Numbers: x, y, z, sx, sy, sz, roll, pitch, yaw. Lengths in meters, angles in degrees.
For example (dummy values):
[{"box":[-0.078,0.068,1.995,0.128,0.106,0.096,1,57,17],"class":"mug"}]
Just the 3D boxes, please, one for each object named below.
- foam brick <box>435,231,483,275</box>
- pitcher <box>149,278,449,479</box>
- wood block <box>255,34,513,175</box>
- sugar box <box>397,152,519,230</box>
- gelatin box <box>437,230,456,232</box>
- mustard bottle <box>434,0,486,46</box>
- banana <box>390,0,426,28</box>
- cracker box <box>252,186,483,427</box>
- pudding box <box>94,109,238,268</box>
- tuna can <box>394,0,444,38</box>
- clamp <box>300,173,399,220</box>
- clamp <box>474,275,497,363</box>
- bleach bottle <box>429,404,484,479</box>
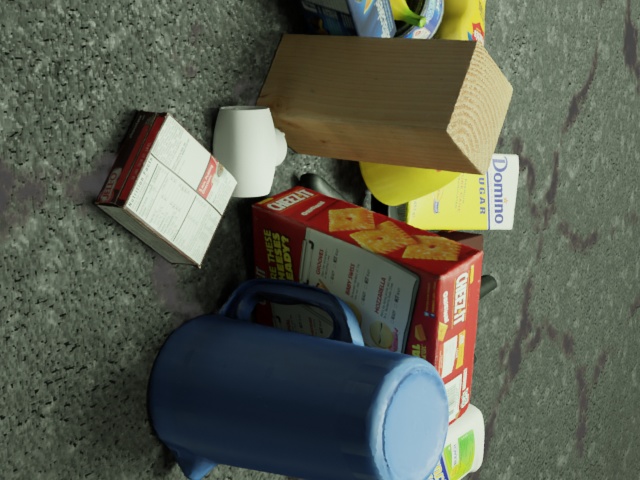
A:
[{"box":[0.156,0.020,1.286,0.078,0.051,0.053,-14,108,-53],"class":"foam brick"},{"box":[-0.015,0.128,0.899,0.144,0.243,0.149,-33,117,-44],"class":"pitcher"},{"box":[0.056,-0.125,0.974,0.090,0.206,0.091,38,67,-52],"class":"wood block"},{"box":[0.156,-0.058,1.234,0.175,0.048,0.093,-1,99,-36],"class":"sugar box"},{"box":[0.170,-0.057,1.308,0.073,0.030,0.089,-9,105,-56],"class":"gelatin box"},{"box":[0.154,-0.220,1.182,0.096,0.058,0.191,51,41,-62],"class":"mustard bottle"},{"box":[0.032,-0.283,1.024,0.197,0.070,0.037,50,57,-29],"class":"banana"},{"box":[0.038,0.059,0.963,0.071,0.214,0.164,-26,127,-41],"class":"cracker box"},{"box":[-0.125,-0.041,0.884,0.113,0.039,0.090,44,63,-48],"class":"pudding box"},{"box":[0.081,-0.236,1.092,0.033,0.086,0.086,22,80,-53],"class":"tuna can"},{"box":[0.065,-0.012,1.132,0.164,0.036,0.210,-43,117,-44],"class":"clamp"},{"box":[0.169,0.082,1.329,0.171,0.039,0.120,34,68,-53],"class":"clamp"},{"box":[0.104,0.285,1.264,0.250,0.068,0.102,-29,127,-45],"class":"bleach bottle"}]
